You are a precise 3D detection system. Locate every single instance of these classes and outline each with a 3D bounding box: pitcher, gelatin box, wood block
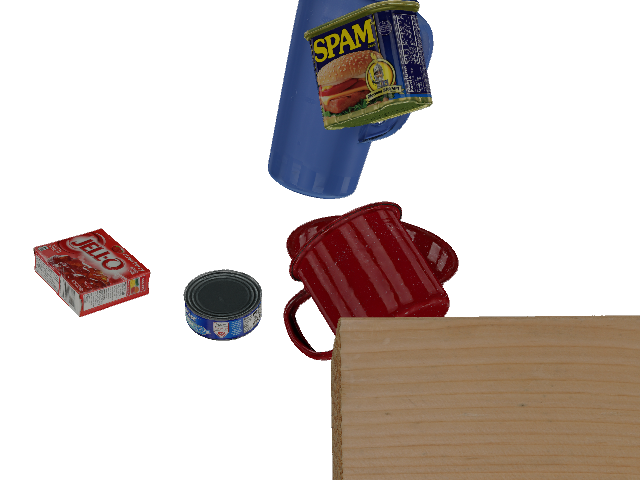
[{"bbox_3d":[0.025,-0.171,1.205,0.145,0.243,0.149,10,22,-11],"label":"pitcher"},{"bbox_3d":[-0.211,0.027,0.981,0.073,0.030,0.089,-18,40,-36],"label":"gelatin box"},{"bbox_3d":[0.110,0.092,0.539,0.206,0.091,0.090,0,-21,-2],"label":"wood block"}]

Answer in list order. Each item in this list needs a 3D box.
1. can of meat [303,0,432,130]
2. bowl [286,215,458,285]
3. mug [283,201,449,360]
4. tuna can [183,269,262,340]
[{"bbox_3d":[0.040,-0.143,0.884,0.057,0.084,0.102,-8,-3,-45],"label":"can of meat"},{"bbox_3d":[0.046,0.033,1.004,0.162,0.055,0.162,5,25,-2],"label":"bowl"},{"bbox_3d":[0.027,0.039,0.750,0.117,0.081,0.093,-35,-22,8],"label":"mug"},{"bbox_3d":[-0.107,0.071,1.177,0.086,0.034,0.086,1,36,-1],"label":"tuna can"}]
